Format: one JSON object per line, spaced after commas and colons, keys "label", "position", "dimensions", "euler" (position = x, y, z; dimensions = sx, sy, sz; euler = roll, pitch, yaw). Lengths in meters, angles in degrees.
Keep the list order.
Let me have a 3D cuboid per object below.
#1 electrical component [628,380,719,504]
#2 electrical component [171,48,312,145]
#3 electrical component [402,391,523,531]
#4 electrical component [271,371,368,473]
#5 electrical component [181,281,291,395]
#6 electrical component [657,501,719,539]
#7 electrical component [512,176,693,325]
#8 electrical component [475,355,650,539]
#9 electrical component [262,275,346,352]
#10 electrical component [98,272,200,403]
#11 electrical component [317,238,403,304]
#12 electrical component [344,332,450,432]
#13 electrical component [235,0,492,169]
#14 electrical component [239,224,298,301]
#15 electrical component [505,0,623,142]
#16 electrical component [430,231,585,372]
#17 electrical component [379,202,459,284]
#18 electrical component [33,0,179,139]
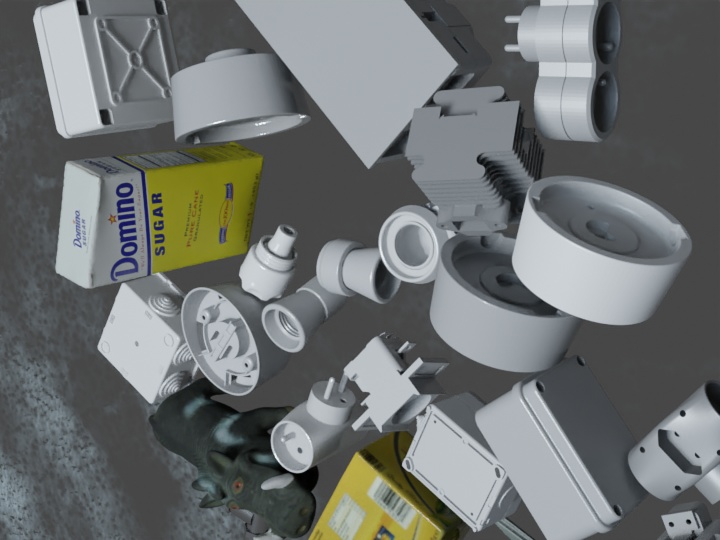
{"label": "electrical component", "position": [0.230, 0.126, 0.704], "dimensions": [0.079, 0.043, 0.077], "euler": [48, 125, 17]}
{"label": "electrical component", "position": [-0.096, -0.139, 0.841], "dimensions": [0.108, 0.108, 0.060], "euler": [-11, 89, 38]}
{"label": "electrical component", "position": [0.083, 0.137, 0.810], "dimensions": [0.096, 0.061, 0.061], "euler": [39, 122, 32]}
{"label": "electrical component", "position": [-0.027, 0.117, 0.871], "dimensions": [0.043, 0.077, 0.079], "euler": [32, 119, 27]}
{"label": "electrical component", "position": [-0.108, 0.057, 0.924], "dimensions": [0.099, 0.064, 0.099], "euler": [10, 108, 34]}
{"label": "electrical component", "position": [0.223, 0.203, 0.720], "dimensions": [0.058, 0.057, 0.078], "euler": [-21, 89, 38]}
{"label": "electrical component", "position": [0.150, -0.008, 0.692], "dimensions": [0.108, 0.108, 0.060], "euler": [33, 125, 26]}
{"label": "electrical component", "position": [0.145, 0.124, 0.746], "dimensions": [0.057, 0.078, 0.113], "euler": [-39, 78, 39]}
{"label": "electrical component", "position": [-0.042, 0.031, 0.867], "dimensions": [0.044, 0.065, 0.044], "euler": [24, 133, 29]}
{"label": "electrical component", "position": [-0.190, 0.063, 0.997], "dimensions": [0.100, 0.048, 0.099], "euler": [41, 122, 22]}
{"label": "electrical component", "position": [0.000, 0.000, 0.842], "dimensions": [0.055, 0.045, 0.045], "euler": [11, 108, 35]}
{"label": "electrical component", "position": [0.025, 0.087, 0.840], "dimensions": [0.081, 0.042, 0.063], "euler": [-47, 61, 20]}
{"label": "electrical component", "position": [-0.002, -0.181, 0.787], "dimensions": [0.186, 0.060, 0.105], "euler": [53, 126, 14]}
{"label": "electrical component", "position": [-0.072, -0.009, 0.894], "dimensions": [0.043, 0.043, 0.062], "euler": [42, 122, 21]}
{"label": "electrical component", "position": [0.127, -0.154, 0.703], "dimensions": [0.074, 0.052, 0.138], "euler": [9, 106, 35]}
{"label": "electrical component", "position": [0.100, 0.026, 0.738], "dimensions": [0.108, 0.108, 0.060], "euler": [31, 124, 27]}
{"label": "electrical component", "position": [0.050, -0.022, 0.791], "dimensions": [0.078, 0.057, 0.058], "euler": [-17, 91, 38]}
{"label": "electrical component", "position": [-0.210, -0.173, 0.913], "dimensions": [0.056, 0.109, 0.108], "euler": [-6, 98, 35]}
